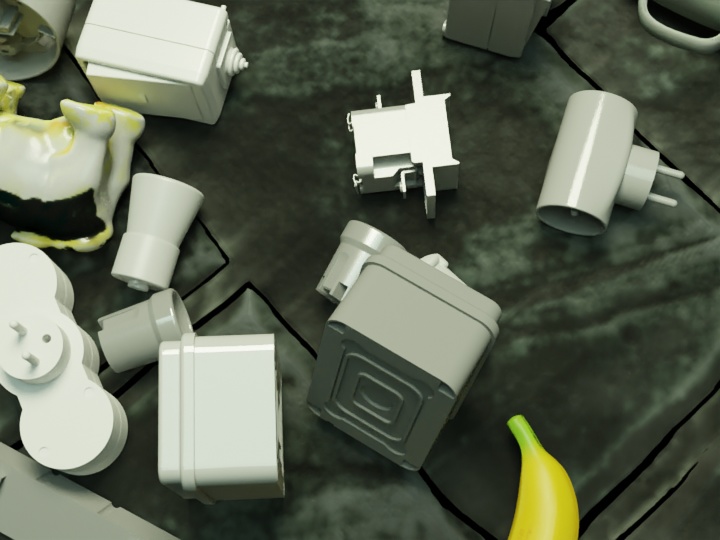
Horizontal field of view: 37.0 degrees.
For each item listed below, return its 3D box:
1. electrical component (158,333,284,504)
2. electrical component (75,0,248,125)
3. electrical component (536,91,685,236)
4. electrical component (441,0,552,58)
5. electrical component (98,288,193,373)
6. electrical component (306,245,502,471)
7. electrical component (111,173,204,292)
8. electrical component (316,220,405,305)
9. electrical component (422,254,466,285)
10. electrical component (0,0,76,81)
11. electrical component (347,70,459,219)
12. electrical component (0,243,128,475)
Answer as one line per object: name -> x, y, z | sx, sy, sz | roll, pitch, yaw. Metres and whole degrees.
electrical component -> -0.072, 0.081, 0.574 | 0.057, 0.113, 0.078 | -2, 74, -3
electrical component -> -0.118, -0.128, 0.662 | 0.096, 0.061, 0.061 | 13, 74, 5
electrical component -> 0.154, -0.059, 0.646 | 0.079, 0.043, 0.077 | 17, 75, 6
electrical component -> 0.090, -0.181, 0.655 | 0.061, 0.096, 0.061 | 18, 75, 6
electrical component -> -0.124, 0.036, 0.626 | 0.046, 0.040, 0.040 | -19, 74, 1
electrical component -> 0.022, 0.049, 0.579 | 0.078, 0.113, 0.057 | 30, 58, 9
electrical component -> -0.123, -0.020, 0.642 | 0.044, 0.044, 0.065 | 14, 79, 5
electrical component -> 0.000, 0.000, 0.635 | 0.040, 0.040, 0.046 | 29, 81, 9
electrical component -> 0.048, 0.025, 0.624 | 0.062, 0.048, 0.048 | 42, 79, 5
electrical component -> -0.227, -0.159, 0.656 | 0.099, 0.099, 0.064 | 16, 69, 6
electrical component -> 0.026, -0.074, 0.655 | 0.064, 0.042, 0.081 | -7, 73, 3
electrical component -> -0.181, 0.047, 0.605 | 0.052, 0.073, 0.138 | -25, 75, -6
